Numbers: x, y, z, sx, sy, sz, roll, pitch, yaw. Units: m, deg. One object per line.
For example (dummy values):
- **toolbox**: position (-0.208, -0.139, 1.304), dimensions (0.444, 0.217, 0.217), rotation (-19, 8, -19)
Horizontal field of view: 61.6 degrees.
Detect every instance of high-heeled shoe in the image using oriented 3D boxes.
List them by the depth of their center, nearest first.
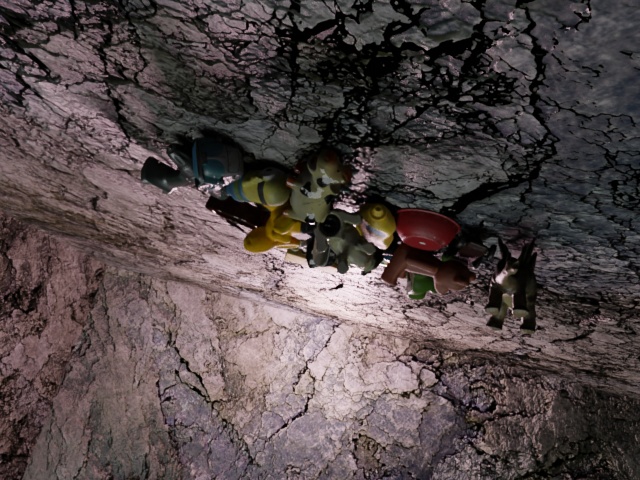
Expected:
- **high-heeled shoe**: position (0.089, 0.043, 1.416), dimensions (0.249, 0.145, 0.086), rotation (20, -163, 4)

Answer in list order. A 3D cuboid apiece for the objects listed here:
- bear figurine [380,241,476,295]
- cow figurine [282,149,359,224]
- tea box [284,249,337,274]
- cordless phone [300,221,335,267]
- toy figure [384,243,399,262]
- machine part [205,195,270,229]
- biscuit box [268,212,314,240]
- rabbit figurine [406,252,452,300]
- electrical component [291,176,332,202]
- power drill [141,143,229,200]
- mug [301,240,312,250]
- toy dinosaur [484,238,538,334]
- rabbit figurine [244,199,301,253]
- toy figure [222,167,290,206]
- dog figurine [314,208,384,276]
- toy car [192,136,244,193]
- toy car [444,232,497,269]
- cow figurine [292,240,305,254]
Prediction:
- **bear figurine**: position (0.270, 0.084, 1.321), dimensions (0.196, 0.131, 0.120), rotation (32, -158, 16)
- **cow figurine**: position (-0.001, -0.104, 1.082), dimensions (0.127, 0.085, 0.194), rotation (22, 143, 5)
- **tea box**: position (-0.022, 0.047, 1.709), dimensions (0.170, 0.068, 0.098), rotation (18, 165, -2)
- **cordless phone**: position (-0.003, -0.003, 1.288), dimensions (0.089, 0.146, 0.184), rotation (13, -172, 22)
- **toy figure**: position (0.169, 0.028, 1.467), dimensions (0.155, 0.064, 0.058), rotation (18, -158, 20)
- **machine part**: position (-0.217, -0.076, 1.444), dimensions (0.179, 0.056, 0.179), rotation (22, 175, 2)
- **biscuit box**: position (-0.090, -0.040, 1.493), dimensions (0.203, 0.059, 0.062), rotation (4, 158, 39)
- **rabbit figurine**: position (0.329, 0.086, 1.471), dimensions (0.170, 0.121, 0.159), rotation (-1, 158, -6)
- **electrical component**: position (-0.022, -0.114, 1.193), dimensions (0.075, 0.047, 0.119), rotation (9, 165, 20)
- **power drill**: position (-0.334, -0.166, 1.290), dimensions (0.207, 0.086, 0.231), rotation (-4, 159, 33)
- **mug**: position (0.008, 0.014, 1.525), dimensions (0.110, 0.081, 0.107), rotation (-20, 156, 21)
- **toy dinosaur**: position (0.442, 0.108, 1.208), dimensions (0.105, 0.198, 0.470), rotation (9, 163, 22)
- **rabbit figurine**: position (-0.115, -0.030, 1.360), dimensions (0.122, 0.173, 0.162), rotation (56, -166, 20)
- **toy figure**: position (-0.144, -0.120, 1.218), dimensions (0.180, 0.082, 0.089), rotation (0, 125, 38)
- **dog figurine**: position (0.067, 0.002, 1.260), dimensions (0.121, 0.172, 0.190), rotation (-26, 171, 10)
- **toy car**: position (-0.213, -0.156, 1.149), dimensions (0.103, 0.109, 0.161), rotation (-3, 173, -1)
- **toy car**: position (0.356, 0.023, 1.273), dimensions (0.089, 0.053, 0.202), rotation (25, 169, 8)
- **cow figurine**: position (-0.075, 0.004, 1.613), dimensions (0.167, 0.068, 0.098), rotation (18, 170, 4)
